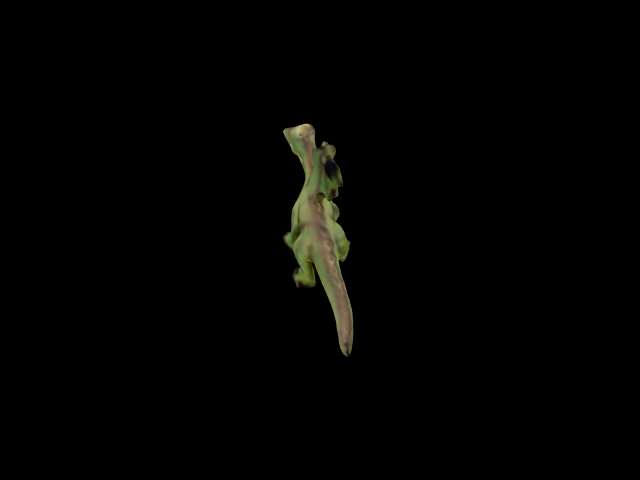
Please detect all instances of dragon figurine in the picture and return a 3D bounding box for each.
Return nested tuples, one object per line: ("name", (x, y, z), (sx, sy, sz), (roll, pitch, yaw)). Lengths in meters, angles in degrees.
("dragon figurine", (0.003, -0.043, 0.850), (0.122, 0.420, 0.237), (-11, -42, -10))
